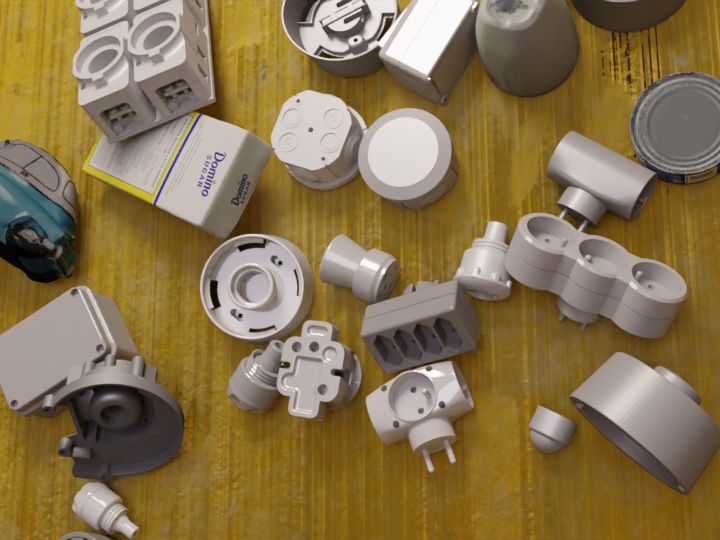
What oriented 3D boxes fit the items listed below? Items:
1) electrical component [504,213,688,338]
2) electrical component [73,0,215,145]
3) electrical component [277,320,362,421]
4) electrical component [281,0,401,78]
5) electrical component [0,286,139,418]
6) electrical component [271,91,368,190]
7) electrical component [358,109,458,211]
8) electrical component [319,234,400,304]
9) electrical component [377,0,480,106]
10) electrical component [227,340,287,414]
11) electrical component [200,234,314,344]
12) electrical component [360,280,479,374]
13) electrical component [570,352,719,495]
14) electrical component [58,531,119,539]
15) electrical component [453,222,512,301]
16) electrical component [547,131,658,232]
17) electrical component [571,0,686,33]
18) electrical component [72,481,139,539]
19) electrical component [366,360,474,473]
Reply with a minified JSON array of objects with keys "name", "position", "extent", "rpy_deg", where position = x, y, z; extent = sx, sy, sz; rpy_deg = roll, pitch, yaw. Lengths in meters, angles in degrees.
[{"name":"electrical component","position":[0.178,0.016,0.845],"extent":[0.138,0.052,0.073],"rpy_deg":[25,128,12]},{"name":"electrical component","position":[-0.198,-0.216,0.978],"extent":[0.105,0.060,0.186],"rpy_deg":[-20,51,12]},{"name":"electrical component","position":[-0.032,0.086,0.893],"extent":[0.058,0.057,0.078],"rpy_deg":[6,79,19]},{"name":"electrical component","position":[-0.013,-0.222,0.954],"extent":[0.099,0.064,0.099],"rpy_deg":[-4,76,16]},{"name":"electrical component","position":[-0.268,0.075,0.969],"extent":[0.113,0.057,0.078],"rpy_deg":[-32,70,8]},{"name":"electrical component","position":[-0.035,-0.115,0.944],"extent":[0.080,0.051,0.080],"rpy_deg":[-4,76,16]},{"name":"electrical component","position":[0.043,-0.092,0.914],"extent":[0.080,0.051,0.080],"rpy_deg":[-4,76,16]},{"name":"electrical component","position":[0.000,0.000,0.909],"extent":[0.055,0.045,0.045],"rpy_deg":[23,85,20]},{"name":"electrical component","position":[0.065,-0.203,0.927],"extent":[0.061,0.062,0.096],"rpy_deg":[31,88,21]},{"name":"electrical component","position":[-0.082,0.088,0.909],"extent":[0.043,0.043,0.062],"rpy_deg":[42,114,21]},{"name":"electrical component","position":[-0.090,0.015,0.937],"extent":[0.099,0.064,0.099],"rpy_deg":[0,86,6]},{"name":"electrical component","position":[0.051,0.035,0.881],"extent":[0.083,0.047,0.075],"rpy_deg":[-18,33,23]},{"name":"electrical component","position":[0.215,0.106,0.788],"extent":[0.108,0.108,0.060],"rpy_deg":[40,85,21]},{"name":"electrical component","position":[-0.231,0.252,0.921],"extent":[0.055,0.047,0.055],"rpy_deg":[-4,76,16]},{"name":"electrical component","position":[0.106,-0.008,0.880],"extent":[0.048,0.048,0.062],"rpy_deg":[11,72,19]},{"name":"electrical component","position":[0.185,-0.061,0.866],"extent":[0.077,0.044,0.079],"rpy_deg":[32,88,21]},{"name":"electrical component","position":[0.223,-0.260,0.892],"extent":[0.108,0.060,0.108],"rpy_deg":[-4,77,17]},{"name":"electrical component","position":[-0.218,0.212,0.934],"extent":[0.061,0.035,0.035],"rpy_deg":[31,88,19]},{"name":"electrical component","position":[0.054,0.122,0.862],"extent":[0.077,0.044,0.079],"rpy_deg":[-25,63,10]}]
